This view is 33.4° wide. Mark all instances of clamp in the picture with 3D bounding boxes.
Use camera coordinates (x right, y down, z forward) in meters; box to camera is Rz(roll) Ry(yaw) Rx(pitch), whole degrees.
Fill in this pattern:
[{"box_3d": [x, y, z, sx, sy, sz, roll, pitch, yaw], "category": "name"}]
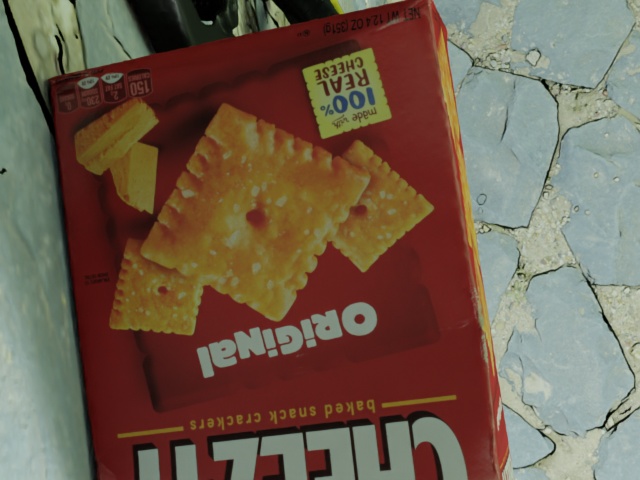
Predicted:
[{"box_3d": [-0.066, -0.128, 0.632, 0.209, 0.036, 0.164, -20, 108, -77], "category": "clamp"}, {"box_3d": [-0.007, -0.178, 0.850, 0.171, 0.039, 0.120, 58, 6, 15], "category": "clamp"}]

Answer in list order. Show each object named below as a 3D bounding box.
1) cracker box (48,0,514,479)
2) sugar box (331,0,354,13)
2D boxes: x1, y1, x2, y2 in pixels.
[{"box_3d": [-0.015, 0.024, 0.439, 0.072, 0.164, 0.214, 8, 74, -76], "category": "cracker box"}, {"box_3d": [-0.006, -0.267, 1.045, 0.176, 0.048, 0.093, 35, 47, -71], "category": "sugar box"}]
